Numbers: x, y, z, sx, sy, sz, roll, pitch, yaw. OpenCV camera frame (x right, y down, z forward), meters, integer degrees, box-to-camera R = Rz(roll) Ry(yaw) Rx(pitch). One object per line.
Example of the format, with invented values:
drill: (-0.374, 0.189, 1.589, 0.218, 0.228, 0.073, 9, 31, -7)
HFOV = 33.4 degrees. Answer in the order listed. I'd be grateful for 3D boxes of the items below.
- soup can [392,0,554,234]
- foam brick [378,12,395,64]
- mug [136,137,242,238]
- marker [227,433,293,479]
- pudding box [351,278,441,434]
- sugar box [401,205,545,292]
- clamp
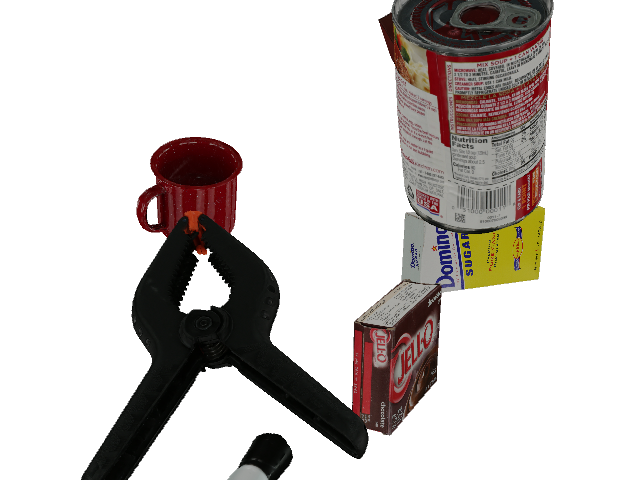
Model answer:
soup can: (0.069, -0.061, 0.483, 0.068, 0.102, 0.068, -5, 42, 4)
foam brick: (0.095, -0.159, 0.841, 0.078, 0.053, 0.051, -27, -34, 0)
mug: (-0.137, -0.043, 1.096, 0.117, 0.081, 0.093, -28, 49, -34)
marker: (-0.039, 0.111, 0.414, 0.020, 0.020, 0.121, 0, 22, 22)
pudding box: (0.062, 0.090, 0.854, 0.039, 0.090, 0.113, 9, 20, 21)
sugar box: (0.181, 0.008, 1.258, 0.175, 0.093, 0.048, -8, 18, -30)
clamp: (-0.058, 0.064, 0.657, 0.164, 0.210, 0.036, -6, -42, 3)
